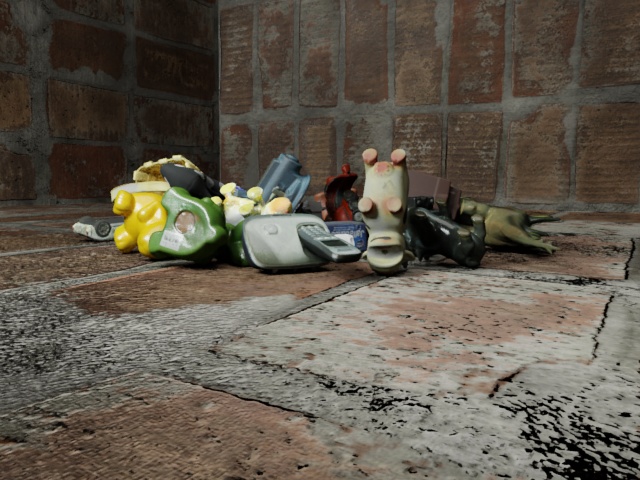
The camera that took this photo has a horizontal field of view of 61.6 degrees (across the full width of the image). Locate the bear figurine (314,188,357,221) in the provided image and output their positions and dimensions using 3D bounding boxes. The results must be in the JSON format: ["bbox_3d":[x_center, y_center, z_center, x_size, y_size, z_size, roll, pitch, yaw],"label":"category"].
[{"bbox_3d":[0.044,-0.065,1.332,0.120,0.132,0.196,-9,0,5],"label":"bear figurine"}]

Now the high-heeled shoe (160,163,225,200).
[{"bbox_3d":[-0.260,-0.108,1.097,0.145,0.086,0.249,34,-3,-17],"label":"high-heeled shoe"}]

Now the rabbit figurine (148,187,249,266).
[{"bbox_3d":[-0.179,-0.013,0.919,0.159,0.121,0.170,7,-7,17],"label":"rabbit figurine"}]

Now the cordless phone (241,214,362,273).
[{"bbox_3d":[-0.031,0.015,0.813,0.146,0.088,0.184,-2,11,-25],"label":"cordless phone"}]

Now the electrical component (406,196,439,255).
[{"bbox_3d":[0.180,-0.030,1.065,0.058,0.114,0.134,-9,11,-36],"label":"electrical component"}]

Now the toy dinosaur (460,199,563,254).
[{"bbox_3d":[0.387,-0.025,1.116,0.199,0.105,0.471,6,12,13],"label":"toy dinosaur"}]

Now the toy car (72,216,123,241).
[{"bbox_3d":[-0.482,-0.029,1.272,0.074,0.056,0.201,12,13,32],"label":"toy car"}]

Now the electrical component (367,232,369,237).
[{"bbox_3d":[0.163,-0.020,1.277,0.075,0.047,0.119,6,10,36],"label":"electrical component"}]

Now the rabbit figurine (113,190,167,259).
[{"bbox_3d":[-0.301,-0.010,1.001,0.162,0.121,0.173,8,17,-27],"label":"rabbit figurine"}]

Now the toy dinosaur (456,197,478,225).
[{"bbox_3d":[0.388,-0.075,1.526,0.405,0.131,0.192,2,17,-26],"label":"toy dinosaur"}]

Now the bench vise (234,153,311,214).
[{"bbox_3d":[-0.067,-0.049,1.118,0.240,0.223,0.129,31,-1,-14],"label":"bench vise"}]

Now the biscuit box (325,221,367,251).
[{"bbox_3d":[-0.002,-0.003,1.055,0.202,0.059,0.063,-4,7,-32],"label":"biscuit box"}]

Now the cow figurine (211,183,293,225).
[{"bbox_3d":[-0.116,-0.042,0.976,0.168,0.098,0.068,13,54,31],"label":"cow figurine"}]

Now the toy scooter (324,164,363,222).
[{"bbox_3d":[0.059,-0.088,1.188,0.075,0.184,0.135,-9,-32,-20],"label":"toy scooter"}]

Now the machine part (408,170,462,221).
[{"bbox_3d":[0.219,-0.085,1.262,0.201,0.087,0.201,15,-16,7],"label":"machine part"}]

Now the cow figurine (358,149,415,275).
[{"bbox_3d":[0.104,-0.034,0.854,0.086,0.195,0.127,-3,-30,16],"label":"cow figurine"}]

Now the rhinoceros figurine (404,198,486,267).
[{"bbox_3d":[0.202,-0.011,0.948,0.191,0.111,0.073,20,45,34],"label":"rhinoceros figurine"}]
